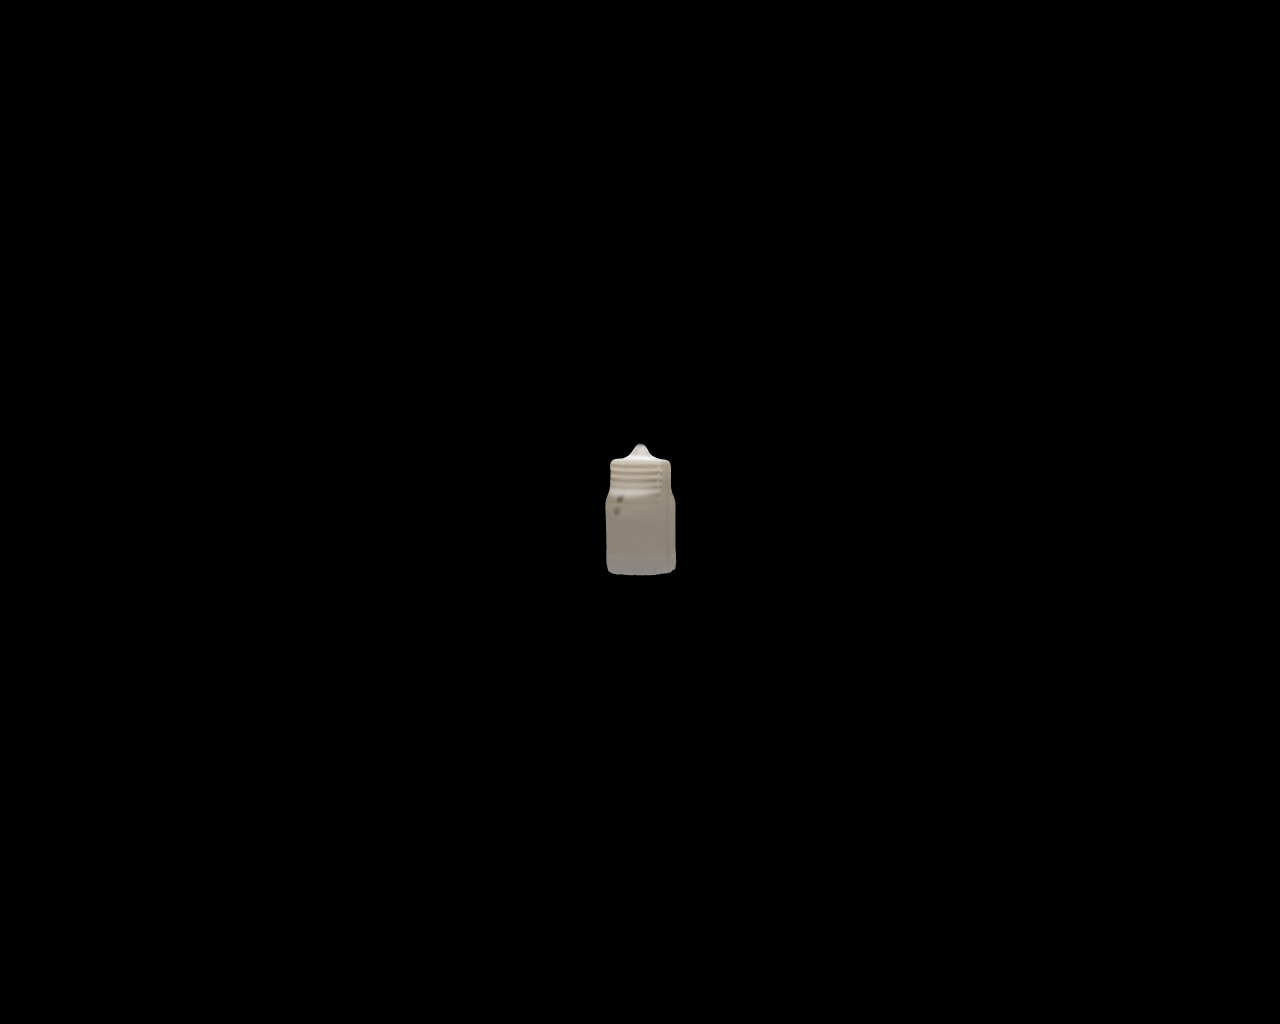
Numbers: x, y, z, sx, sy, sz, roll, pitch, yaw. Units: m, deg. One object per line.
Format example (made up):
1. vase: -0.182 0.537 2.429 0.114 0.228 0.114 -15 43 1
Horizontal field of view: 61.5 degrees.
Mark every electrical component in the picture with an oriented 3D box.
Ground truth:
1. electrical component: 0.001 -0.003 0.650 0.043 0.081 0.043 0 5 0
